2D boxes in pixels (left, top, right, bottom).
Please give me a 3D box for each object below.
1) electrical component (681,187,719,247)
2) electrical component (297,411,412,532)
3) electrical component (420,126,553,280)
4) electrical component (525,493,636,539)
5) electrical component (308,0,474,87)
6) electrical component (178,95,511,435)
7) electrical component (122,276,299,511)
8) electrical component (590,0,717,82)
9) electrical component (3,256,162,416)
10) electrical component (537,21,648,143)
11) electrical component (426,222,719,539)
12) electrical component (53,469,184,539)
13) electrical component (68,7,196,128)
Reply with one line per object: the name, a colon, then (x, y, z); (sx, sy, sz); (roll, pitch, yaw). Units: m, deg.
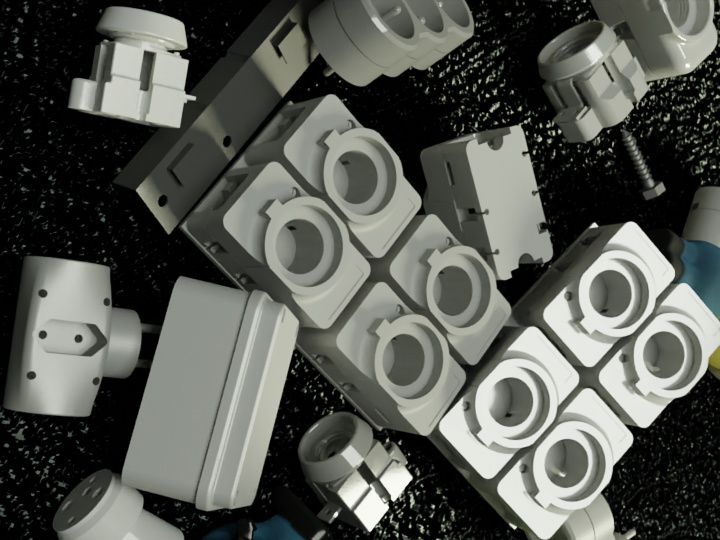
electrical component: (0.279, -0.031, 0.833); (0.055, 0.055, 0.047); (32, 76, -29)
electrical component: (-0.006, 0.119, 0.646); (0.066, 0.048, 0.055); (-48, 122, -25)
electrical component: (0.079, -0.042, 0.697); (0.050, 0.056, 0.089); (-22, 102, -32)
electrical component: (0.172, 0.208, 0.752); (0.074, 0.052, 0.138); (-23, 94, -32)
electrical component: (0.009, -0.138, 0.642); (0.052, 0.074, 0.138); (59, 31, 0)
electrical component: (0.000, 0.000, 0.642); (0.186, 0.060, 0.105); (48, 65, -24)
electrical component: (-0.076, 0.067, 0.570); (0.057, 0.078, 0.113); (13, 80, 6)
electrical component: (0.218, -0.190, 0.789); (0.054, 0.059, 0.095); (-42, 111, -27)
electrical component: (-0.140, 0.036, 0.558); (0.079, 0.043, 0.077); (10, 84, -33)
electrical component: (0.160, -0.136, 0.752); (0.078, 0.058, 0.057); (-48, 117, -25)
electrical component: (0.139, 0.069, 0.699); (0.186, 0.060, 0.105); (-45, 100, -13)
electrical component: (-0.127, 0.138, 0.565); (0.055, 0.045, 0.045); (50, 64, -23)
electrical component: (-0.119, -0.107, 0.572); (0.066, 0.048, 0.055); (8, 93, -33)
